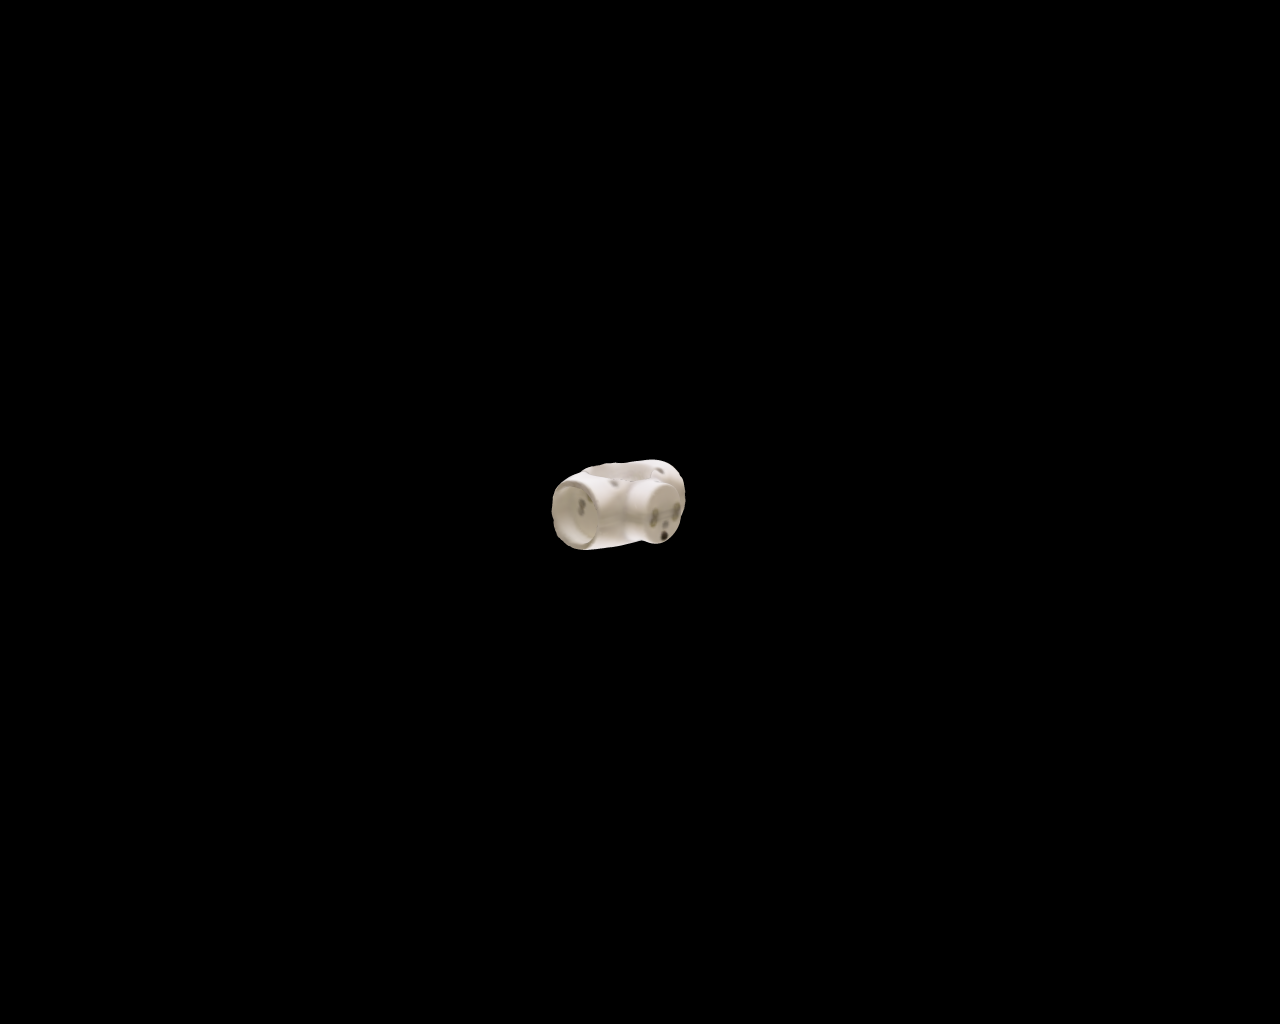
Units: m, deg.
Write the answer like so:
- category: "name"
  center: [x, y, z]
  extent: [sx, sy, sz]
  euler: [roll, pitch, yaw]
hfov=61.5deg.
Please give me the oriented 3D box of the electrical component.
- category: "electrical component"
  center: [0.001, -0.003, 0.650]
  extent: [0.079, 0.044, 0.077]
  euler: [14, 20, 42]
